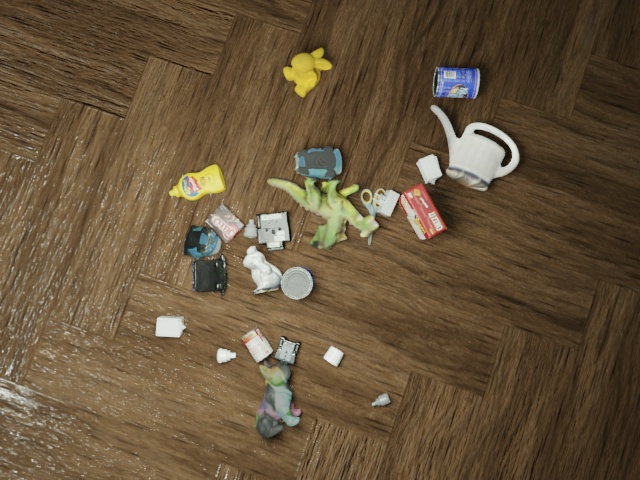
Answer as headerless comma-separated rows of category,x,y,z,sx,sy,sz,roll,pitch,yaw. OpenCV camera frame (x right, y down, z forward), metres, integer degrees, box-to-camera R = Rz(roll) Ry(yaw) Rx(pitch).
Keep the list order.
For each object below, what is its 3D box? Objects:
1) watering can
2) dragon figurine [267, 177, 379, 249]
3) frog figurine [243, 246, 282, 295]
watering can,0.498,-0.304,1.750,0.348,0.225,0.103,26,-3,4
dragon figurine,0.005,-0.089,1.759,0.410,0.243,0.122,4,1,19
frog figurine,-0.191,0.097,1.724,0.123,0.160,0.136,-10,-8,-4
